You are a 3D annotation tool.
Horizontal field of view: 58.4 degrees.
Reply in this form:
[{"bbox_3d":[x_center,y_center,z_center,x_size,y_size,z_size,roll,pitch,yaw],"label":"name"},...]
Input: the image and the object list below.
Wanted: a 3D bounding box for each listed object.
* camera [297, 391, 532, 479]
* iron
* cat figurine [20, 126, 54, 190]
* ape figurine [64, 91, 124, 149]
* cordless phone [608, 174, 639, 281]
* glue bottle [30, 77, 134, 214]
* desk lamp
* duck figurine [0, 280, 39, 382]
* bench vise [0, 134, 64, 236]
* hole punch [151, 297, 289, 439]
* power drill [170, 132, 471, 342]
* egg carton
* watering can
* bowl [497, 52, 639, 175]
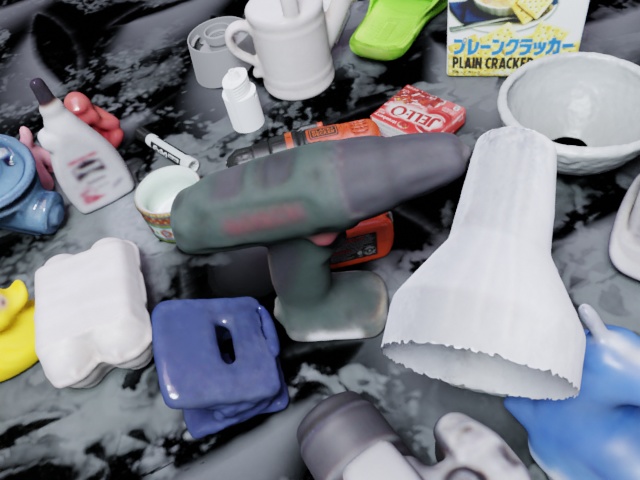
[{"bbox_3d":[0.054,0.164,0.409,0.143,0.101,0.136,-31,53,-14],"label":"camera"},{"bbox_3d":[0.251,0.146,0.360,0.119,0.142,0.257,-38,54,-18],"label":"iron"},{"bbox_3d":[-0.405,-0.111,0.707,0.127,0.118,0.067,-6,51,6],"label":"cat figurine"},{"bbox_3d":[-0.297,-0.146,0.731,0.078,0.092,0.076,-17,50,-3],"label":"ape figurine"},{"bbox_3d":[0.328,-0.032,0.459,0.147,0.185,0.094,20,58,25],"label":"cordless phone"},{"bbox_3d":[-0.276,-0.108,0.643,0.078,0.173,0.037,-34,53,-16],"label":"glue bottle"},{"bbox_3d":[0.126,0.038,0.423,0.117,0.214,0.203,9,54,18],"label":"desk lamp"},{"bbox_3d":[-0.316,0.083,0.555,0.077,0.086,0.105,33,64,31],"label":"duck figurine"},{"bbox_3d":[-0.416,-0.077,0.615,0.207,0.220,0.121,-12,50,1],"label":"bench vise"},{"bbox_3d":[-0.085,0.098,0.495,0.101,0.091,0.108,-19,51,-4],"label":"hole punch"},{"bbox_3d":[0.004,0.002,0.479,0.229,0.209,0.075,-5,51,7],"label":"power drill"},{"bbox_3d":[-0.219,0.068,0.559,0.107,0.069,0.150,-21,51,-6],"label":"egg carton"},{"bbox_3d":[-0.037,-0.289,0.729,0.173,0.194,0.100,-36,54,-18],"label":"watering can"},{"bbox_3d":[0.273,-0.124,0.615,0.167,0.075,0.167,-5,51,7],"label":"bowl"}]
